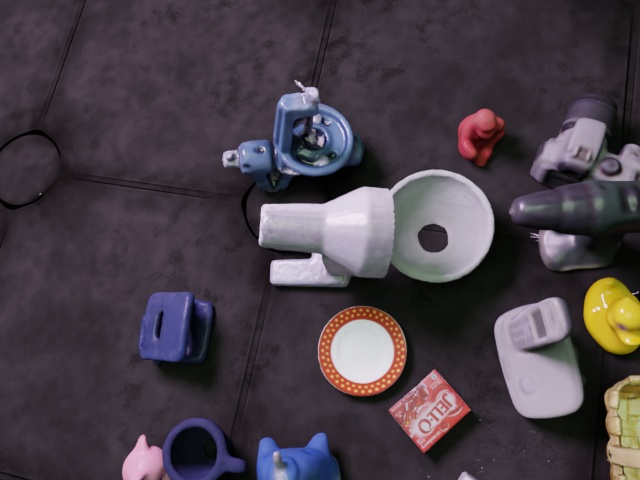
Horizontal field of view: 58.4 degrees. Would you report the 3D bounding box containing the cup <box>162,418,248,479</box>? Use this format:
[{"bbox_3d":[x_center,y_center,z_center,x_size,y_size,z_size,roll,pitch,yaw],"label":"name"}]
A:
[{"bbox_3d":[-0.147,0.299,0.801,0.117,0.095,0.092,10,77,13],"label":"cup"}]

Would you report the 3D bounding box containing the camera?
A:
[{"bbox_3d":[0.397,-0.139,0.825,0.143,0.101,0.137,21,79,15],"label":"camera"}]

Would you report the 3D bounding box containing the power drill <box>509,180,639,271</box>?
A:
[{"bbox_3d":[0.351,-0.020,0.742,0.229,0.209,0.075,-7,73,8],"label":"power drill"}]

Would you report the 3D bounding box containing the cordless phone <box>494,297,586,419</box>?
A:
[{"bbox_3d":[0.285,0.147,0.719,0.094,0.185,0.147,-15,72,6],"label":"cordless phone"}]

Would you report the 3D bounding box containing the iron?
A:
[{"bbox_3d":[-0.032,0.387,0.731,0.118,0.141,0.258,-8,73,8],"label":"iron"}]

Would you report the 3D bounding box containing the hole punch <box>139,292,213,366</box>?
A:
[{"bbox_3d":[-0.225,0.134,0.863,0.101,0.091,0.109,2,75,11],"label":"hole punch"}]

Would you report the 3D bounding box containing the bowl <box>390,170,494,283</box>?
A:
[{"bbox_3d":[0.168,-0.014,0.843,0.167,0.075,0.167,-3,74,9],"label":"bowl"}]

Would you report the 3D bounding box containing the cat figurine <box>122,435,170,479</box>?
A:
[{"bbox_3d":[-0.244,0.340,0.794,0.067,0.118,0.128,21,79,15],"label":"cat figurine"}]

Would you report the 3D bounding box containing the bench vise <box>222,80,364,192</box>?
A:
[{"bbox_3d":[-0.044,-0.138,0.839,0.207,0.220,0.121,-29,71,1],"label":"bench vise"}]

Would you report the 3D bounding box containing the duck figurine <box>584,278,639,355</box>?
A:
[{"bbox_3d":[0.401,0.098,0.765,0.077,0.086,0.104,-11,73,7],"label":"duck figurine"}]

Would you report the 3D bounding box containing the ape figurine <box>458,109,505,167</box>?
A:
[{"bbox_3d":[0.244,-0.165,0.863,0.078,0.092,0.076,-24,72,3],"label":"ape figurine"}]

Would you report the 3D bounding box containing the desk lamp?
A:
[{"bbox_3d":[0.007,0.003,0.794,0.203,0.214,0.118,-1,74,10],"label":"desk lamp"}]
